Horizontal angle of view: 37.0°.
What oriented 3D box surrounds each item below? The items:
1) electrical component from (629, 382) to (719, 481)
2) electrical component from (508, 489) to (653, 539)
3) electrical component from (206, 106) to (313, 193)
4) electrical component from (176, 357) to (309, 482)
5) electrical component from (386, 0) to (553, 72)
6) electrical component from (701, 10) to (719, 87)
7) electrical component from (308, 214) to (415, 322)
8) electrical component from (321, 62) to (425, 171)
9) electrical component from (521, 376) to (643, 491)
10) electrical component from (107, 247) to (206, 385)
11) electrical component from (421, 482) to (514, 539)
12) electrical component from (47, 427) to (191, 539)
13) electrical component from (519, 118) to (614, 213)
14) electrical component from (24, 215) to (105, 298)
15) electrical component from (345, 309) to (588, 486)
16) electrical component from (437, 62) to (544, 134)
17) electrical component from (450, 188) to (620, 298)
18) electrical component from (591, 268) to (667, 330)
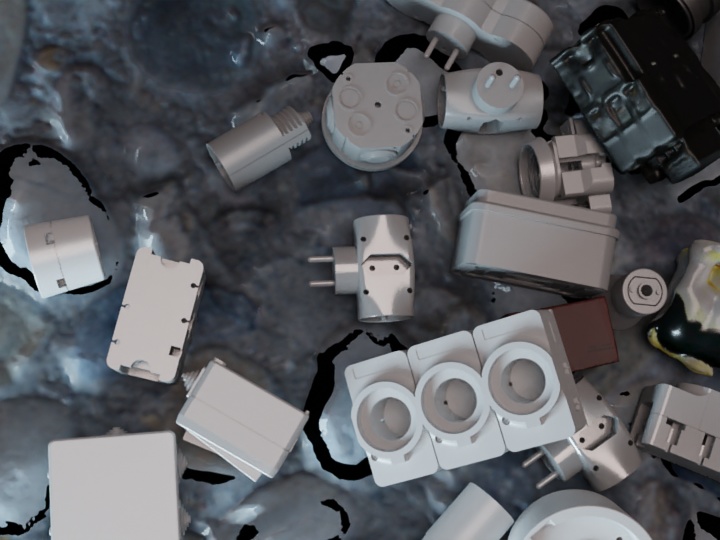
[{"bbox_3d":[0.259,0.122,0.820,0.089,0.050,0.055,22,79,-1],"label":"electrical component"},{"bbox_3d":[0.158,0.213,0.786,0.108,0.060,0.108,0,98,-2],"label":"electrical component"},{"bbox_3d":[-0.072,-0.099,0.828,0.081,0.043,0.043,-32,85,-10],"label":"electrical component"},{"bbox_3d":[-0.093,0.108,0.782,0.096,0.061,0.061,30,79,0],"label":"electrical component"},{"bbox_3d":[0.077,-0.193,0.854,0.138,0.052,0.073,29,79,0],"label":"electrical component"},{"bbox_3d":[0.326,-0.216,0.863,0.062,0.089,0.150,11,80,-4],"label":"electrical component"},{"bbox_3d":[0.000,0.000,0.819,0.079,0.043,0.077,-2,81,-6],"label":"electrical component"},{"bbox_3d":[0.011,-0.121,0.836,0.080,0.051,0.080,1,80,-5],"label":"electrical component"},{"bbox_3d":[0.159,0.133,0.812,0.079,0.043,0.077,-33,85,-10],"label":"electrical component"},{"bbox_3d":[-0.148,0.036,0.792,0.050,0.055,0.089,14,79,-3],"label":"electrical component"},{"bbox_3d":[0.071,0.201,0.792,0.043,0.043,0.081,43,79,2],"label":"electrical component"},{"bbox_3d":[-0.173,0.163,0.772,0.100,0.048,0.099,-4,81,-6],"label":"electrical component"},{"bbox_3d":[0.159,-0.077,0.841,0.057,0.058,0.078,-7,81,-9],"label":"electrical component"},{"bbox_3d":[-0.218,-0.011,0.795,0.047,0.055,0.055,-14,82,-11],"label":"electrical component"},{"bbox_3d":[0.074,0.091,0.770,0.150,0.062,0.089,-19,82,19],"label":"electrical component"},{"bbox_3d":[0.104,-0.136,0.834,0.077,0.079,0.043,0,80,-6],"label":"electrical component"},{"bbox_3d":[0.131,-0.019,0.818,0.113,0.078,0.057,11,82,-4],"label":"electrical component"},{"bbox_3d":[0.208,0.020,0.824,0.044,0.065,0.044,1,80,-5],"label":"electrical component"}]
